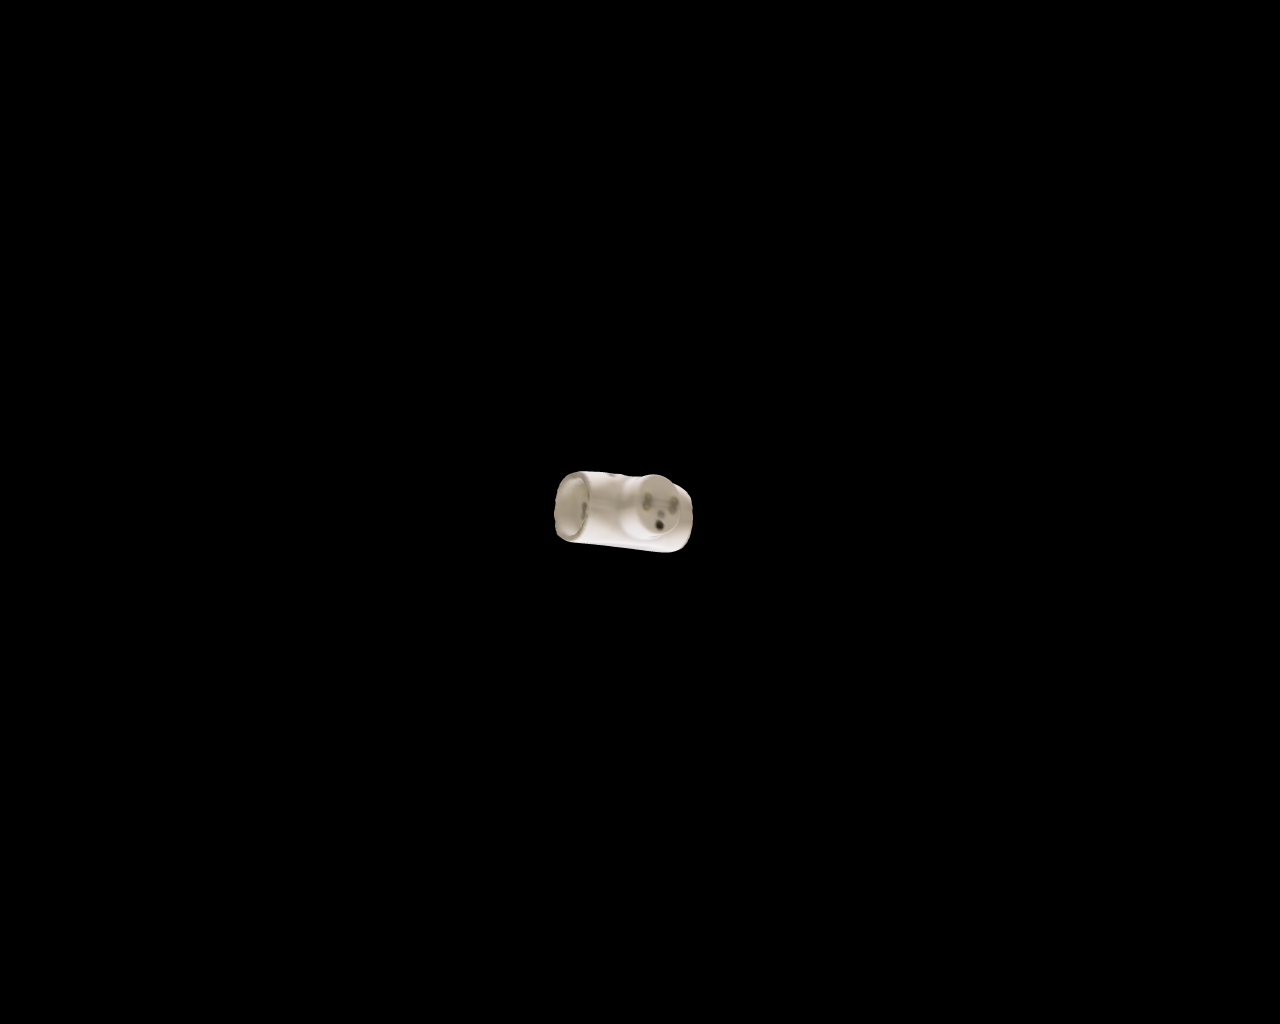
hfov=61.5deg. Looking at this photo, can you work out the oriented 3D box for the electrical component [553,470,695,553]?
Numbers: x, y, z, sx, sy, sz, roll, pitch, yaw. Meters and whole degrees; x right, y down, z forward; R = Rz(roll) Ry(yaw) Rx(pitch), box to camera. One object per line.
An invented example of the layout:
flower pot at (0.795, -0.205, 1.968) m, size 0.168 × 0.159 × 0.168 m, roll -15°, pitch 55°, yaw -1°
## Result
electrical component at (0.001, -0.003, 0.650) m, size 0.077 × 0.044 × 0.079 m, roll 8°, pitch -14°, yaw -35°
